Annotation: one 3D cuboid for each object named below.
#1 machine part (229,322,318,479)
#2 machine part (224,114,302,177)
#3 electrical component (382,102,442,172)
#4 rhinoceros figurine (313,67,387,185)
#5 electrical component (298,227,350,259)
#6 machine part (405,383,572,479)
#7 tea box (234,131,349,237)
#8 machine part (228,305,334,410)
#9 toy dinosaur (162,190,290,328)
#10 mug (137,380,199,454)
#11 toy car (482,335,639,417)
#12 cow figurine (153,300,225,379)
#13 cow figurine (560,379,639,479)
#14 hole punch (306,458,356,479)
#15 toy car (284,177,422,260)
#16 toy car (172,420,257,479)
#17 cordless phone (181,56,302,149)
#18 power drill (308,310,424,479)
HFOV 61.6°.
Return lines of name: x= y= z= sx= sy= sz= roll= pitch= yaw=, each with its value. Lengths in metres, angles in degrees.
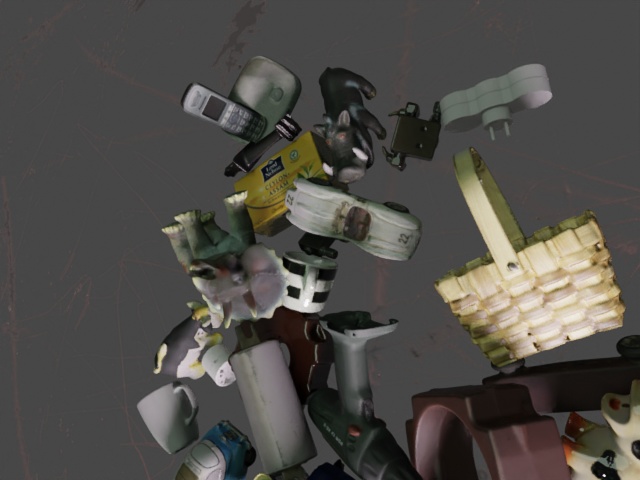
machine part: x=-0.066 y=0.231 z=0.753 sx=0.079 sy=0.079 sz=0.243 roll=-31 pitch=71 yaw=26
machine part: x=-0.093 y=-0.147 z=0.855 sx=0.139 sy=0.084 sz=0.039 roll=-29 pitch=103 yaw=31
electrical component: x=0.131 y=-0.148 z=0.768 sx=0.078 sy=0.045 sz=0.102 roll=9 pitch=90 yaw=6
rhinoceros figurine: x=0.042 y=-0.169 z=0.788 sx=0.073 sy=0.112 sz=0.190 roll=-18 pitch=65 yaw=29
electrical component: x=-0.002 y=-0.002 z=0.824 sx=0.094 sy=0.021 sz=0.063 roll=20 pitch=56 yaw=35
machine part: x=0.180 y=0.262 z=0.585 sx=0.201 sy=0.087 sz=0.201 roll=133 pitch=129 yaw=-67
tea box: x=-0.049 y=-0.085 z=0.860 sx=0.170 sy=0.068 sz=0.098 roll=-32 pitch=66 yaw=27
machine part: x=-0.060 y=0.181 z=0.834 sx=0.180 sy=0.056 sz=0.179 roll=-6 pitch=79 yaw=32
toy dinosaur: x=-0.158 y=0.041 z=0.857 sx=0.192 sy=0.131 sz=0.405 roll=70 pitch=161 yaw=-1
mug: x=-0.248 y=0.305 z=0.932 sx=0.109 sy=0.080 sz=0.107 roll=-36 pitch=76 yaw=18
toy car: x=0.288 y=0.162 z=0.605 sx=0.202 sy=0.053 sz=0.089 roll=-16 pitch=94 yaw=32
cow figurine: x=-0.218 y=0.159 z=0.918 sx=0.068 sy=0.098 sz=0.167 roll=41 pitch=106 yaw=38
cow figurine: x=0.306 y=0.227 z=0.535 sx=0.127 sy=0.085 sz=0.194 roll=14 pitch=115 yaw=28
hole punch: x=0.012 y=0.344 z=0.658 sx=0.116 sy=0.092 sz=0.142 roll=32 pitch=62 yaw=27
toy car: x=0.044 y=-0.031 z=0.759 sx=0.202 sy=0.056 sz=0.073 roll=19 pitch=115 yaw=10
toy car: x=-0.177 y=0.375 z=0.854 sx=0.109 sy=0.103 sz=0.161 roll=29 pitch=101 yaw=33
cordless phone: x=-0.131 y=-0.238 z=0.871 sx=0.089 sy=0.184 sz=0.146 roll=40 pitch=105 yaw=36
power drill: x=0.061 y=0.200 z=0.685 sx=0.232 sy=0.086 sz=0.207 roll=10 pitch=109 yaw=60
